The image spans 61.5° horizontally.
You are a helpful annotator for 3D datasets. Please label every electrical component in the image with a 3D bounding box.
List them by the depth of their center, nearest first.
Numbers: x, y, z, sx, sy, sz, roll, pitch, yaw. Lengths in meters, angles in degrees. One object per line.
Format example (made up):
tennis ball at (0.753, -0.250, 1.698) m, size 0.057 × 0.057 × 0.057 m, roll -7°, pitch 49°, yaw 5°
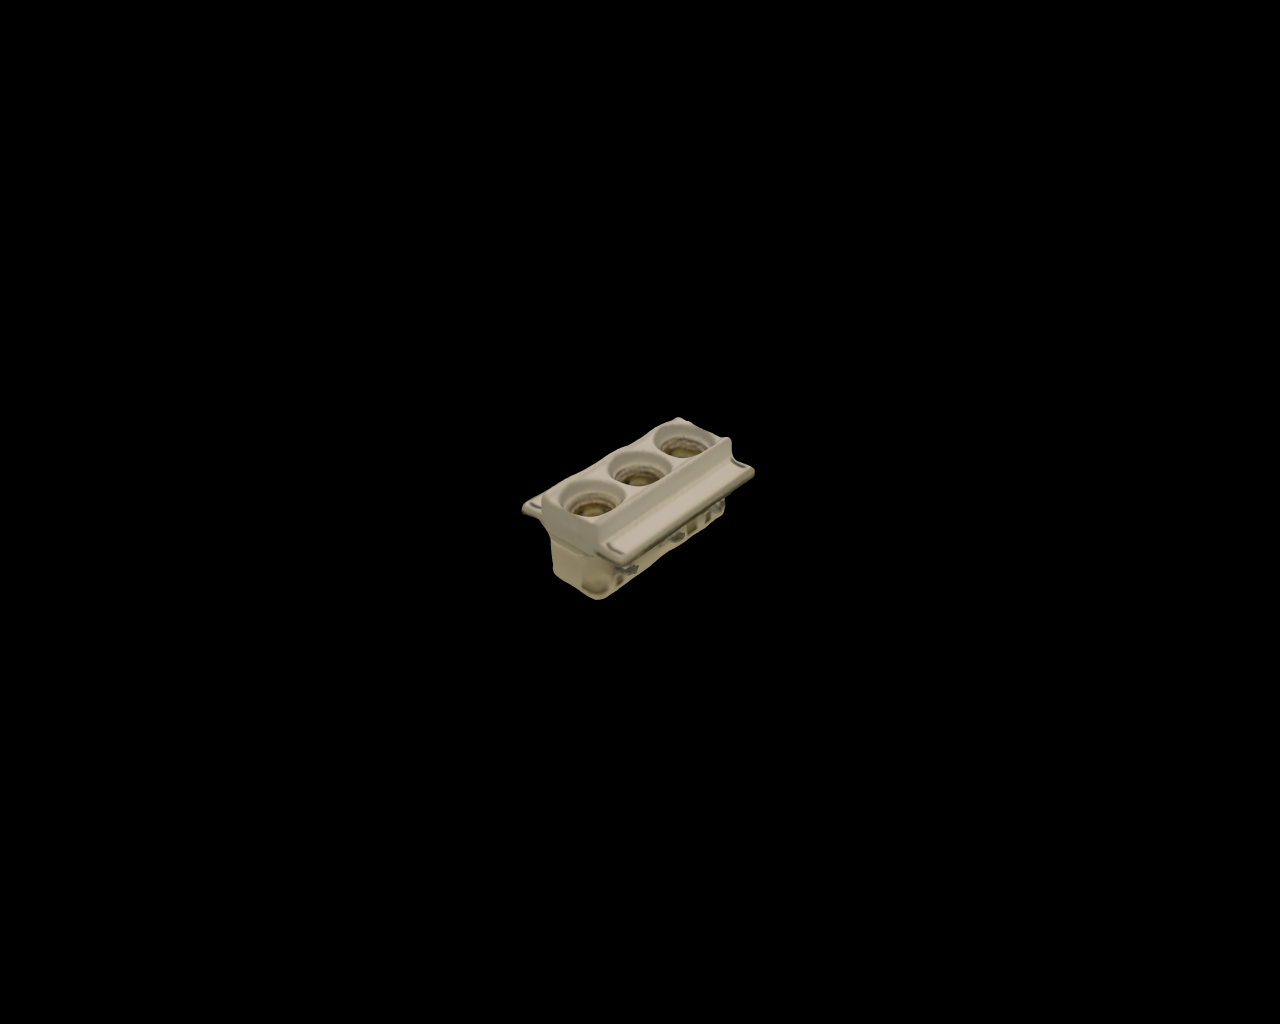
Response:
electrical component at (0.001, -0.003, 0.650) m, size 0.079 × 0.063 × 0.121 m, roll 27°, pitch 44°, yaw 33°
